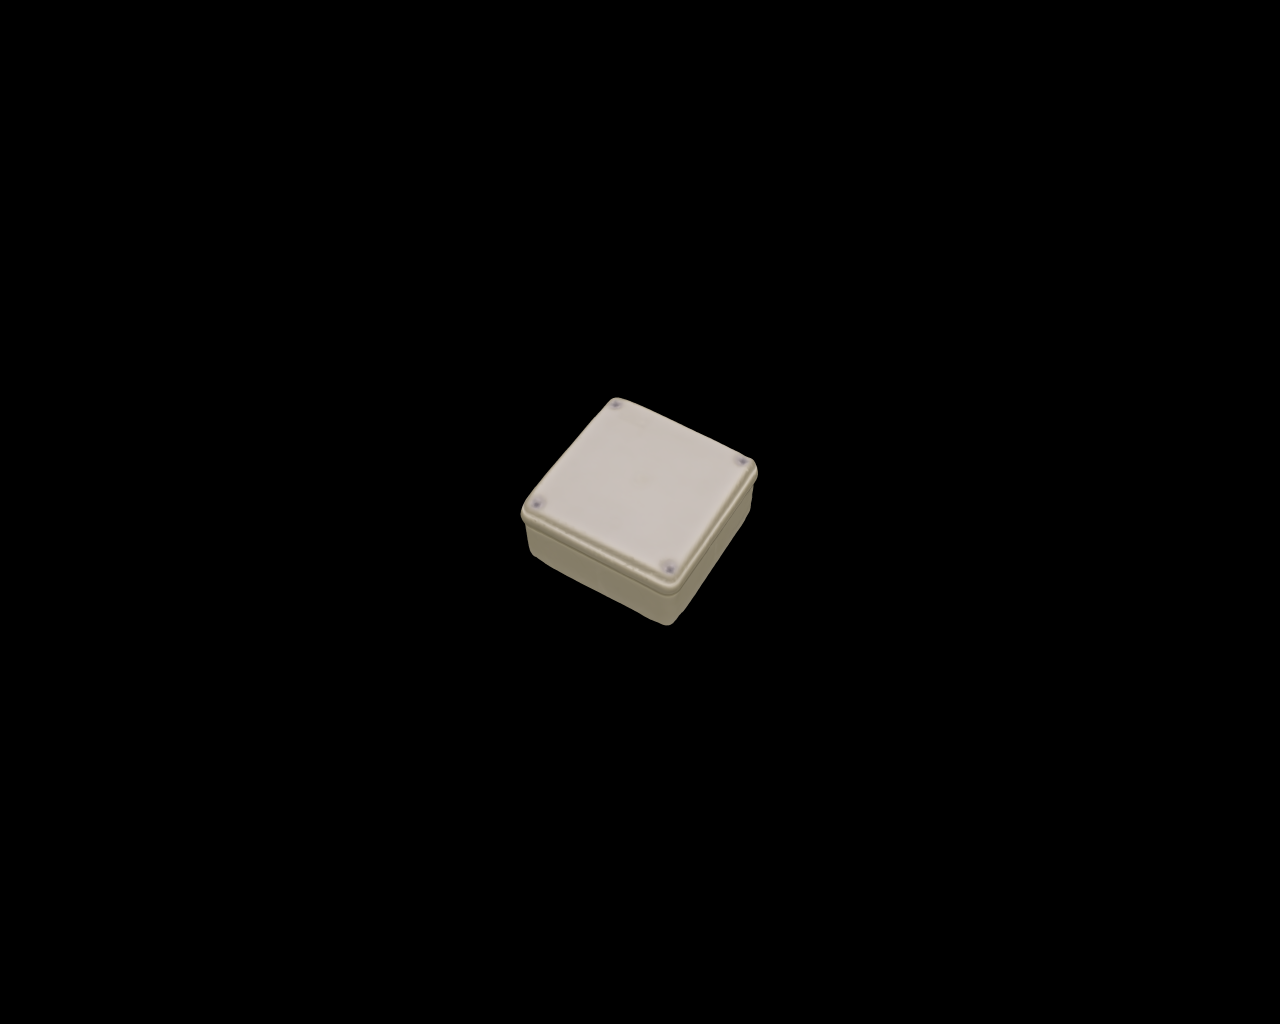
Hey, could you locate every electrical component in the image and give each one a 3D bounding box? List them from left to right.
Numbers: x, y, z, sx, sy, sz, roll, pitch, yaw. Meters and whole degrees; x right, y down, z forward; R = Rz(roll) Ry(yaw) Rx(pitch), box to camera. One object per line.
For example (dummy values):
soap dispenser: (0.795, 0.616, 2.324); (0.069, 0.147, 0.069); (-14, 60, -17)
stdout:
electrical component: (0.001, -0.003, 0.650); (0.109, 0.109, 0.056); (27, -32, 18)
